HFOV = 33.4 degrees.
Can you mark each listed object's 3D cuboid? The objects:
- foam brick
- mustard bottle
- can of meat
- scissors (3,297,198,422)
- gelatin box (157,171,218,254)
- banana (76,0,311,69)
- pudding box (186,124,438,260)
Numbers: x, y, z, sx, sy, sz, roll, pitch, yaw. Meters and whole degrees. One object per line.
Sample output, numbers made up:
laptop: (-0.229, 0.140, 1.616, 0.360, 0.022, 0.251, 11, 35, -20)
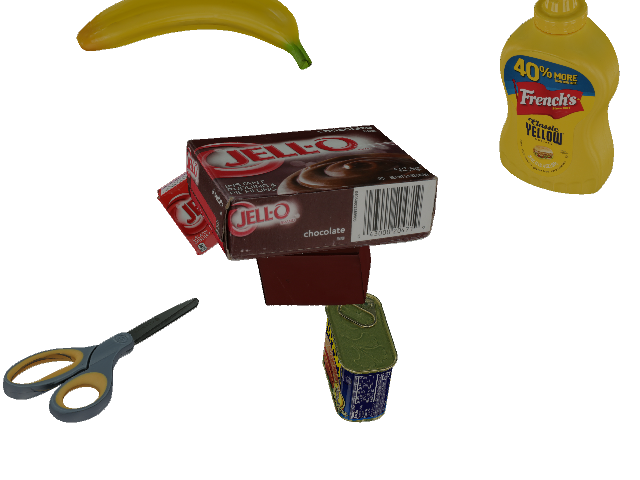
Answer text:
foam brick: (-0.004, 0.013, 0.793, 0.078, 0.051, 0.053, -2, 38, 8)
mustard bottle: (0.195, -0.128, 0.877, 0.096, 0.191, 0.058, 22, 53, 29)
can of meat: (0.036, 0.117, 1.058, 0.057, 0.084, 0.102, -5, 44, -10)
scissors: (-0.165, 0.100, 0.902, 0.201, 0.016, 0.096, -17, 38, -34)
gelatin box: (-0.104, -0.040, 1.044, 0.089, 0.073, 0.030, -33, 20, 3)
banana: (-0.104, -0.187, 0.905, 0.198, 0.069, 0.037, 3, -33, -1)
pudding box: (-0.007, -0.028, 0.564, 0.113, 0.039, 0.090, -5, 26, -19)
